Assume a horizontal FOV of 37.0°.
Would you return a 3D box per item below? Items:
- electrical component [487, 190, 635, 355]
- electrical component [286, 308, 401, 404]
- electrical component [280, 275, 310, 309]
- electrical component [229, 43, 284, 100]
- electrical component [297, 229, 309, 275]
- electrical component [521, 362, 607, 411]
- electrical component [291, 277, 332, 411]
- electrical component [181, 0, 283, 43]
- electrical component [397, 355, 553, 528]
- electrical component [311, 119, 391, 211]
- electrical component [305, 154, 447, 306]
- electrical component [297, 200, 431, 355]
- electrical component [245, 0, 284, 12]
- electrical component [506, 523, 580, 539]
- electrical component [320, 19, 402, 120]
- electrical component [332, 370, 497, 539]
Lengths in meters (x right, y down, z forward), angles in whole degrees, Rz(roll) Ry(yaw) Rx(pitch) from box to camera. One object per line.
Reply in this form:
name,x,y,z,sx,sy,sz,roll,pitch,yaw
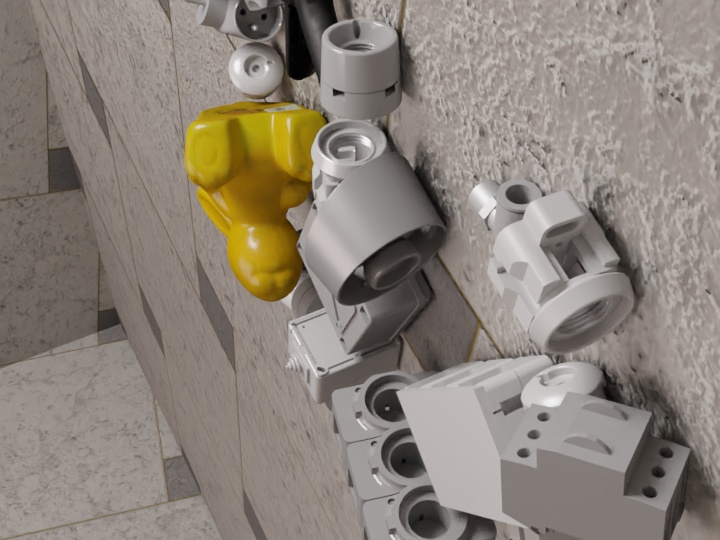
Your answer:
electrical component,0.104,0.006,0.553,0.078,0.058,0.057,96,151,-56
electrical component,-0.020,0.072,0.937,0.061,0.096,0.061,59,160,29
electrical component,-0.047,0.037,1.072,0.065,0.044,0.044,50,155,36
electrical component,-0.093,-0.173,0.962,0.062,0.048,0.048,129,119,-82
electrical component,-0.055,-0.016,1.035,0.065,0.044,0.044,168,81,-77
electrical component,0.123,0.087,0.614,0.062,0.048,0.048,67,164,-17
electrical component,-0.020,0.079,1.017,0.074,0.052,0.138,41,148,56
electrical component,-0.115,-0.222,0.913,0.077,0.079,0.043,37,116,60
electrical component,0.089,0.108,0.708,0.089,0.062,0.150,69,163,1
electrical component,-0.007,-0.073,0.790,0.057,0.058,0.078,91,169,-48
electrical component,0.010,-0.024,0.742,0.064,0.099,0.099,56,159,19
electrical component,0.000,0.000,0.860,0.108,0.056,0.108,65,162,13
electrical component,-0.074,-0.234,0.832,0.043,0.043,0.062,27,135,65
electrical component,0.127,0.188,0.719,0.066,0.048,0.055,-157,56,-66
electrical component,0.000,-0.133,0.710,0.055,0.055,0.047,52,152,44
electrical component,0.038,0.156,0.822,0.061,0.089,0.150,91,166,-50
